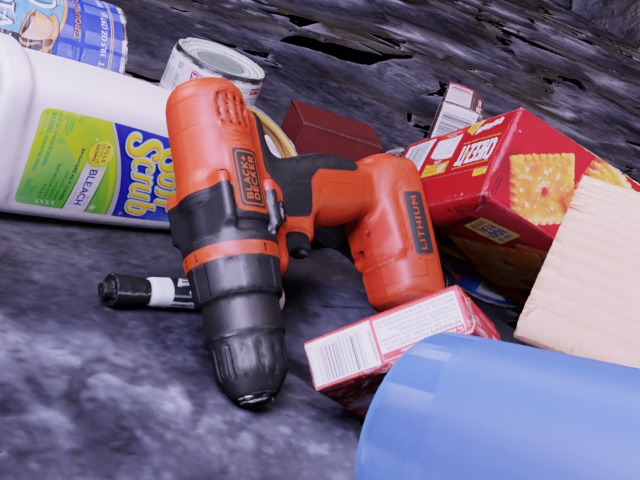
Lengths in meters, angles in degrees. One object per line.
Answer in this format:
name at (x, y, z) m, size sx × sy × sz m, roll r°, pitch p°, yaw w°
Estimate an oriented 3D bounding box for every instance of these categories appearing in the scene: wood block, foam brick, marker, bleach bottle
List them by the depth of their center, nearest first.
wood block at (0.211, 0.053, 0.505) m, size 0.206 × 0.091 × 0.090 m, roll 22°, pitch -7°, yaw 28°
marker at (-0.074, 0.032, 0.622) m, size 0.120 × 0.020 × 0.020 m, roll 6°, pitch 29°, yaw -39°
bleach bottle at (-0.100, -0.055, 0.680) m, size 0.250 × 0.103 × 0.068 m, roll 7°, pitch 32°, yaw -38°
foam brick at (0.006, -0.077, 0.913) m, size 0.078 × 0.051 × 0.053 m, roll 17°, pitch 24°, yaw -19°

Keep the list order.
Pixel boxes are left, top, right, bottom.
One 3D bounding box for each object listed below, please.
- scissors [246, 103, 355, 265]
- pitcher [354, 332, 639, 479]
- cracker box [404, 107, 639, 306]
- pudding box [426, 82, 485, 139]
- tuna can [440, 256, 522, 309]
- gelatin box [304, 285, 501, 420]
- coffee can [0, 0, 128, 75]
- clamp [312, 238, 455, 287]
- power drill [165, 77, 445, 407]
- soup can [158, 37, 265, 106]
scissors at (-0.005, 0.001, 0.691) m, size 0.201 × 0.016 × 0.096 m, roll 52°, pitch 41°, yaw -21°
pitcher at (0.136, 0.125, 0.430) m, size 0.243 × 0.145 × 0.149 m, roll 12°, pitch 53°, yaw 37°
cracker box at (0.165, 0.004, 0.731) m, size 0.213 × 0.072 × 0.164 m, roll 31°, pitch -13°, yaw -16°
pudding box at (0.106, -0.072, 0.923) m, size 0.039 × 0.114 × 0.090 m, roll 22°, pitch 21°, yaw 1°
tuna can at (0.133, 0.017, 0.853) m, size 0.086 × 0.034 × 0.086 m, roll 21°, pitch 22°, yaw -9°
gelatin box at (0.047, 0.061, 0.559) m, size 0.073 × 0.089 × 0.030 m, roll 43°, pitch 29°, yaw -60°
coffee can at (-0.216, -0.129, 0.726) m, size 0.140 × 0.103 × 0.103 m, roll 11°, pitch 26°, yaw -31°
clamp at (0.056, -0.009, 0.830) m, size 0.120 × 0.039 × 0.171 m, roll 36°, pitch 25°, yaw -2°
power drill at (-0.004, 0.004, 0.625) m, size 0.187 × 0.057 × 0.184 m, roll 8°, pitch 66°, yaw -49°
soup can at (-0.088, -0.084, 0.759) m, size 0.068 × 0.102 × 0.068 m, roll 21°, pitch 22°, yaw -9°
